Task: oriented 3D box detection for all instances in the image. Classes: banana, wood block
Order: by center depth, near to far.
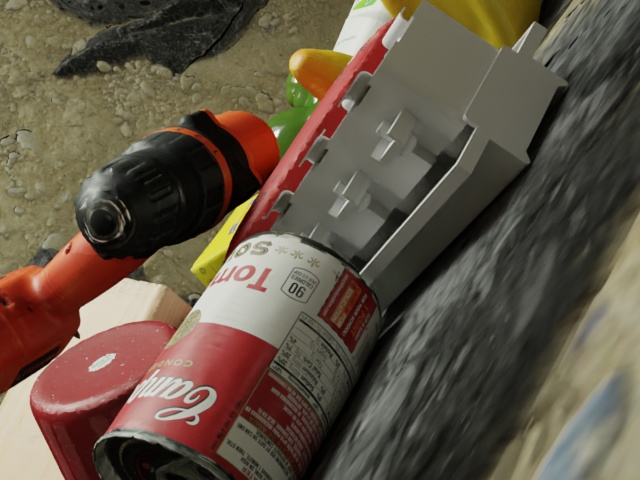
[{"bbox_3d":[-0.144,0.133,0.658,0.090,0.090,0.206,48,-123,-48],"label":"wood block"},{"bbox_3d":[0.051,-0.103,0.676,0.037,0.069,0.197,-44,-8,35],"label":"banana"}]

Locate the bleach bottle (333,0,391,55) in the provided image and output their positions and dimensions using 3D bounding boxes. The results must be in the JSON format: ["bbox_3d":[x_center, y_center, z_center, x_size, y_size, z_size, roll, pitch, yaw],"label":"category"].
[{"bbox_3d":[0.065,-0.193,0.801,0.250,0.068,0.103,-63,14,-17],"label":"bleach bottle"}]

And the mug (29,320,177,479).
[{"bbox_3d":[-0.082,0.092,0.530,0.117,0.081,0.093,-11,24,21],"label":"mug"}]

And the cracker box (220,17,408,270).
[{"bbox_3d":[-0.004,0.001,0.581,0.164,0.072,0.214,-57,2,-25],"label":"cracker box"}]

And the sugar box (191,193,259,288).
[{"bbox_3d":[-0.012,-0.023,0.794,0.177,0.048,0.093,-34,17,38],"label":"sugar box"}]

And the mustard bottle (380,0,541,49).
[{"bbox_3d":[0.098,-0.178,0.602,0.058,0.096,0.191,-36,16,47],"label":"mustard bottle"}]

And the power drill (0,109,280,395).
[{"bbox_3d":[-0.113,0.009,0.532,0.188,0.057,0.184,-35,1,21],"label":"power drill"}]

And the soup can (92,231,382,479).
[{"bbox_3d":[-0.026,0.054,0.389,0.102,0.068,0.069,-57,3,-37],"label":"soup can"}]
